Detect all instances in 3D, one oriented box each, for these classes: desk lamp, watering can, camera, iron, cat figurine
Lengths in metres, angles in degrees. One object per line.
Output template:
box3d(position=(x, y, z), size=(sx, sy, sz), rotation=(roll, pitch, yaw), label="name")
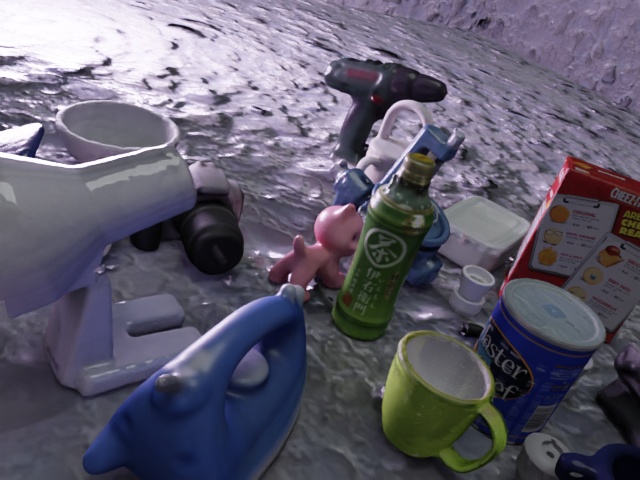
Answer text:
box3d(position=(-0.192, 0.021, 0.485), size=(0.204, 0.213, 0.117), rotation=(-10, 40, -38), label="desk lamp")
box3d(position=(0.126, -0.129, 0.909), size=(0.100, 0.194, 0.173), rotation=(27, 32, 16), label="watering can")
box3d(position=(-0.153, -0.028, 0.696), size=(0.143, 0.101, 0.136), rotation=(0, 35, -27), label="camera")
box3d(position=(-0.065, 0.105, 0.484), size=(0.118, 0.141, 0.259), rotation=(27, 32, 16), label="iron")
box3d(position=(0.007, 0.003, 0.710), size=(0.067, 0.118, 0.128), rotation=(36, 35, 29), label="cat figurine")

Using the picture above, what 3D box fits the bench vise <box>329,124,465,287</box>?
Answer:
box3d(position=(0.095, -0.067, 0.769), size=(0.207, 0.220, 0.122), rotation=(26, 31, 14), label="bench vise")

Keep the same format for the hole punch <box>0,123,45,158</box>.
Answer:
box3d(position=(-0.387, -0.092, 0.688), size=(0.101, 0.091, 0.108), rotation=(5, 32, -20), label="hole punch")

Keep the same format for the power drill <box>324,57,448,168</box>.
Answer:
box3d(position=(0.099, -0.225, 1.038), size=(0.229, 0.208, 0.076), rotation=(31, 33, 21), label="power drill")

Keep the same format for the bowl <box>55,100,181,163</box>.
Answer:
box3d(position=(-0.290, -0.136, 0.826), size=(0.167, 0.075, 0.167), rotation=(13, 31, -8), label="bowl")

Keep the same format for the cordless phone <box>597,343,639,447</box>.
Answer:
box3d(position=(0.400, 0.147, 0.611), size=(0.094, 0.185, 0.147), rotation=(4, 33, -21), label="cordless phone")

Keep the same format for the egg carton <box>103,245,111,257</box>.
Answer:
box3d(position=(-0.285, -0.023, 0.651), size=(0.107, 0.069, 0.150), rotation=(8, 32, -16), label="egg carton")

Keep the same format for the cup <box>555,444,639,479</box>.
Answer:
box3d(position=(0.243, 0.231, 0.482), size=(0.117, 0.095, 0.092), rotation=(21, 31, 7), label="cup")
